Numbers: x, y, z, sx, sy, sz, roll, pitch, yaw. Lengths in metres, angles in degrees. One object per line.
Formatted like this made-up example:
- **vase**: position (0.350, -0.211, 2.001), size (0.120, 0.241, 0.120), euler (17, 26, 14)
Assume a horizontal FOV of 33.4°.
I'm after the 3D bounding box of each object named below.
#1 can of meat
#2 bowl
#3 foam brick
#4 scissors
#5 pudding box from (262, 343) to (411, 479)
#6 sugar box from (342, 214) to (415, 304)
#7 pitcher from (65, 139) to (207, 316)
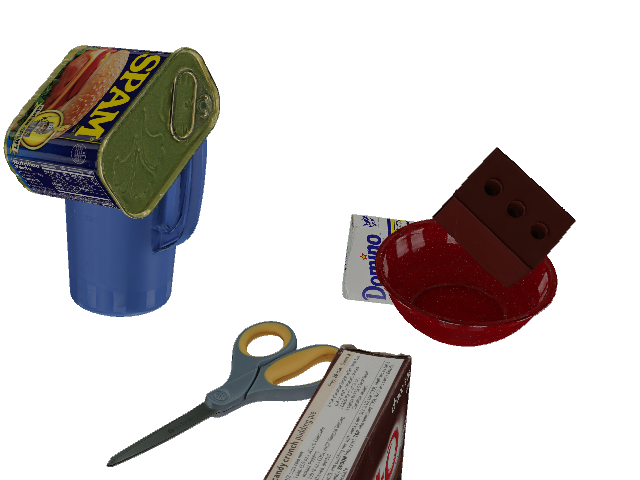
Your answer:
- **can of meat**: position (-0.121, -0.067, 0.617), size (0.084, 0.102, 0.057), euler (10, -35, 32)
- **bowl**: position (0.127, 0.045, 0.957), size (0.162, 0.055, 0.162), euler (2, 35, -2)
- **foam brick**: position (0.129, -0.015, 0.756), size (0.053, 0.078, 0.051), euler (-46, -3, -22)
- **scissors**: position (-0.075, 0.104, 0.776), size (0.201, 0.016, 0.096), euler (-14, 35, -27)
- **pudding box**: position (0.008, 0.112, 0.468), size (0.039, 0.090, 0.113), euler (10, 29, 13)
- **sugar box**: position (0.116, 0.028, 1.201), size (0.176, 0.093, 0.048), euler (5, 22, -2)
- **pitcher**: position (-0.196, -0.045, 1.099), size (0.145, 0.243, 0.149), euler (2, 22, -10)
